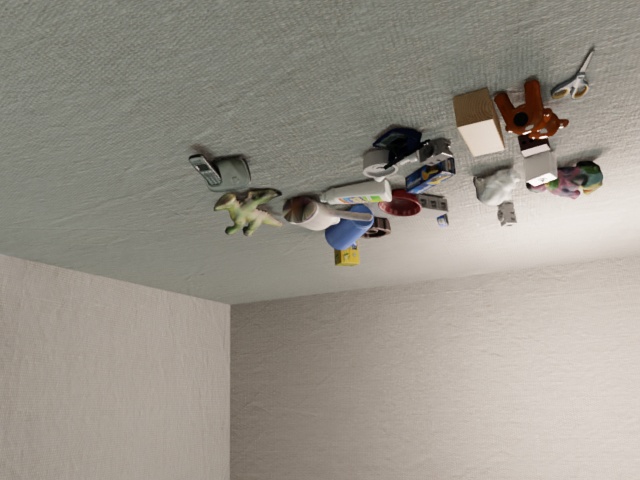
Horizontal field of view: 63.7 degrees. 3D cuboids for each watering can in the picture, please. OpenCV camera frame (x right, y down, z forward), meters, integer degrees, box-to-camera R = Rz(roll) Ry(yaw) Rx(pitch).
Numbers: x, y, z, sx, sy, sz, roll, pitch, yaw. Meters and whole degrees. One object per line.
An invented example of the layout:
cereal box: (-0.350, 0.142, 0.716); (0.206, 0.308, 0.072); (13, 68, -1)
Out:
watering can: (0.006, -0.099, 1.958); (0.346, 0.105, 0.223); (-5, 165, 34)

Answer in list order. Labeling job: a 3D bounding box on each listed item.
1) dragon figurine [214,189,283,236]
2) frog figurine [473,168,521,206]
dragon figurine: (-0.234, -0.114, 1.916); (0.411, 0.124, 0.239); (0, 158, -45)
frog figurine: (0.626, -0.183, 1.789); (0.136, 0.124, 0.159); (33, 157, -31)
